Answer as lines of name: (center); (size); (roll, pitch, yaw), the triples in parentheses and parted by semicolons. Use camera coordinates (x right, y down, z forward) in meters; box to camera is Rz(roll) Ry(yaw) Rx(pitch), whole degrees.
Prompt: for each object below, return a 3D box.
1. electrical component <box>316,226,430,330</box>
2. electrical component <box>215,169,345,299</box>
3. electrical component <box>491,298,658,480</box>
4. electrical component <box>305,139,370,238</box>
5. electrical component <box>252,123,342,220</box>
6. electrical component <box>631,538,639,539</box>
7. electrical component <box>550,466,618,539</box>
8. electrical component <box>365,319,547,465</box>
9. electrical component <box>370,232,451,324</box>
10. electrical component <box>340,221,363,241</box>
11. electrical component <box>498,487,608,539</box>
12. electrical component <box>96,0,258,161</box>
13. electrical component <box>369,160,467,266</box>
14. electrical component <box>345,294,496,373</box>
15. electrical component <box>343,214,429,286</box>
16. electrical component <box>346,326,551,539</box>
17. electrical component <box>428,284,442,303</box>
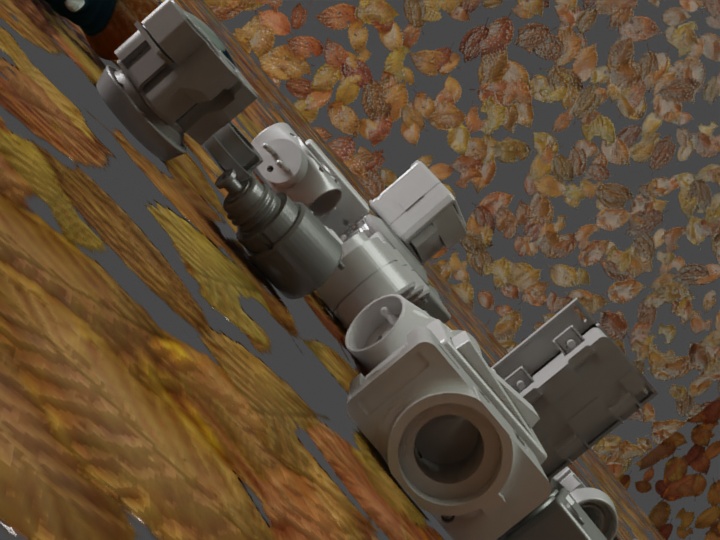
electrical component: (0.000, 0.000, 0.711); (0.073, 0.052, 0.138); (51, 5, 9)
electrical component: (-0.043, -0.020, 0.545); (0.078, 0.040, 0.040); (47, 5, -26)
electrical component: (0.115, 0.088, 0.669); (0.078, 0.121, 0.063); (49, 7, -2)
electrical component: (-0.035, -0.068, 0.950); (0.083, 0.047, 0.075); (49, 5, -9)
electrical component: (-0.058, -0.084, 0.875); (0.077, 0.044, 0.079); (51, 5, 18)
electrical component: (0.146, 0.185, 0.620); (0.077, 0.047, 0.066); (12, 8, 25)
electrical component: (0.156, 0.175, 0.779); (0.066, 0.048, 0.055); (49, -3, -14)
electrical component: (0.054, 0.078, 0.553); (0.096, 0.061, 0.061); (49, 5, -6)
electrical component: (0.030, 0.026, 0.817); (0.083, 0.047, 0.075); (47, 6, -30)
electrical component: (0.013, -0.017, 1.038); (0.063, 0.042, 0.081); (47, 4, 9)
electrical component: (0.106, 0.154, 0.517); (0.099, 0.048, 0.100); (51, 5, 14)
electrical component: (-0.094, -0.092, 0.541); (0.058, 0.057, 0.078); (52, 5, 25)
electrical component: (0.059, -0.047, 1.002); (0.061, 0.062, 0.096); (49, -1, 21)
electrical component: (0.043, 0.053, 0.614); (0.079, 0.044, 0.077); (-8, -48, 50)
electrical component: (0.018, -0.005, 0.924); (0.080, 0.051, 0.080); (49, 5, -6)
electrical component: (0.039, 0.077, 0.490); (0.089, 0.050, 0.055); (50, 4, -3)
electrical component: (0.055, 0.033, 0.986); (0.062, 0.043, 0.043); (36, 13, -44)
